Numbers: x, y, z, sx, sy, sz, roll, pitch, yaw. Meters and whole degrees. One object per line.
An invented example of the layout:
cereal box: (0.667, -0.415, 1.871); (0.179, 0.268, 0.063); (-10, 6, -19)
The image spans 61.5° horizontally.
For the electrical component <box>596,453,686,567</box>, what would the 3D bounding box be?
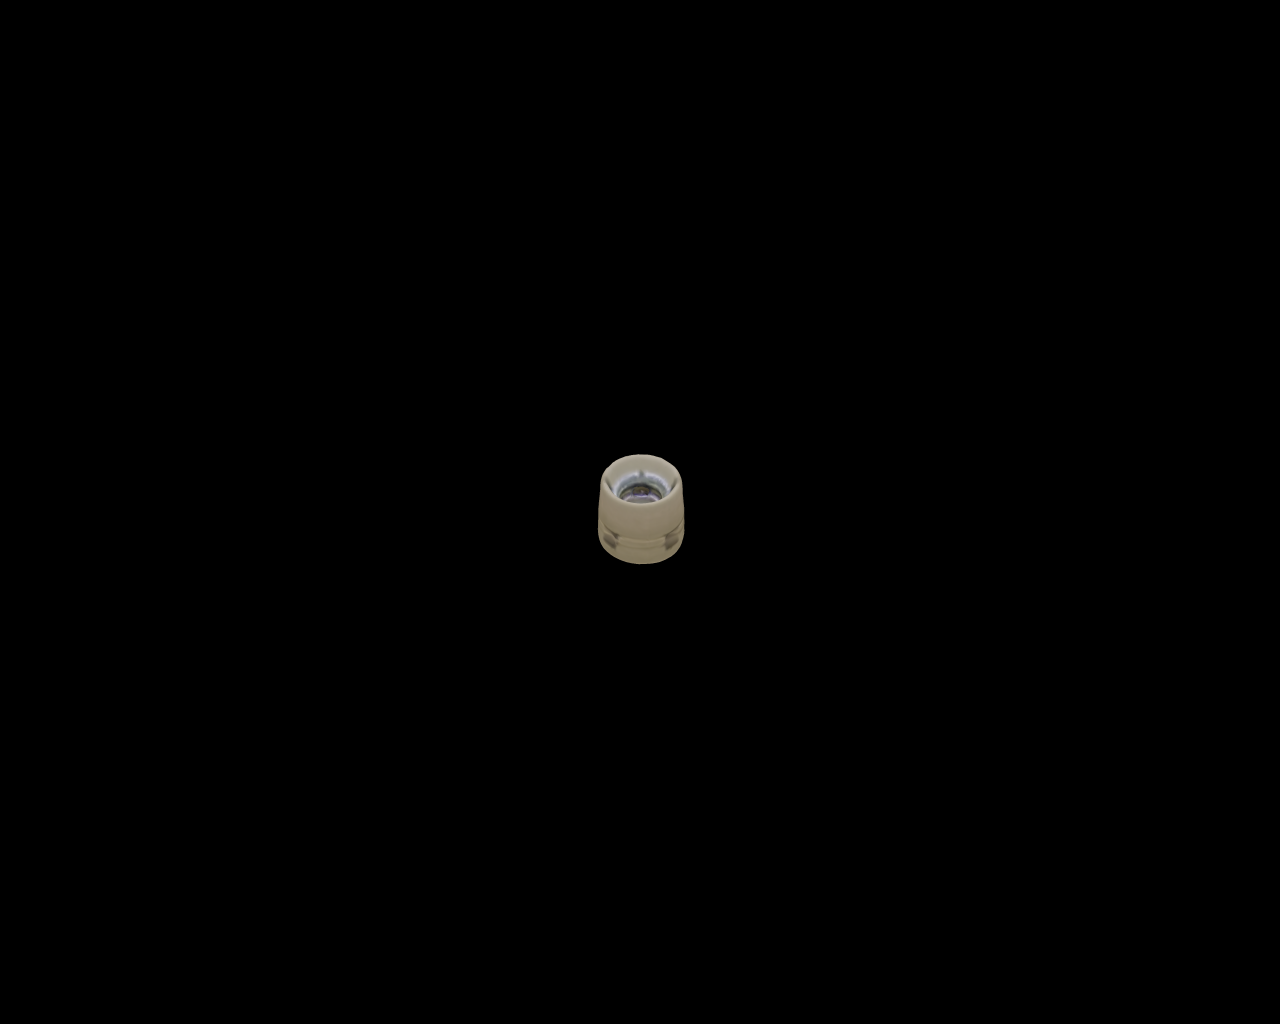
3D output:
electrical component: (0.001, -0.003, 0.650); (0.055, 0.047, 0.055); (0, 42, 0)
